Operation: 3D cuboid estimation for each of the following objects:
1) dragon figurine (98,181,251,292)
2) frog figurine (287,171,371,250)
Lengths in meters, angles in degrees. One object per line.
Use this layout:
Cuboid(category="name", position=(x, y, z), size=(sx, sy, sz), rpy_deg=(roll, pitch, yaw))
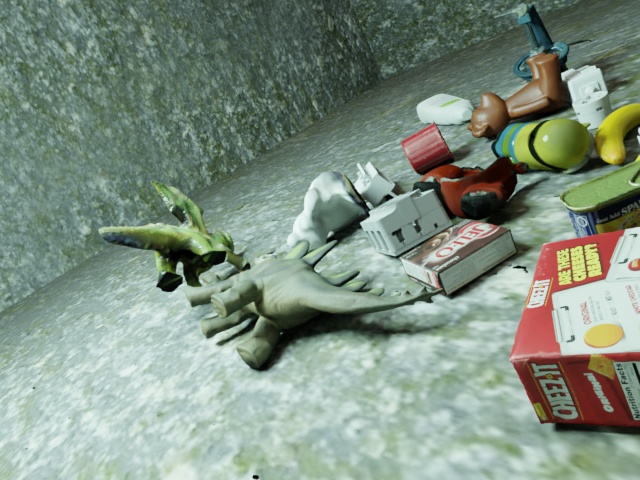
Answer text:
Cuboid(category="dragon figurine", position=(-0.276, -0.020, 0.994), size=(0.122, 0.404, 0.247), rpy_deg=(-41, 55, 7))
Cuboid(category="frog figurine", position=(0.003, -0.048, 0.963), size=(0.159, 0.124, 0.136), rpy_deg=(-34, -18, 9))
